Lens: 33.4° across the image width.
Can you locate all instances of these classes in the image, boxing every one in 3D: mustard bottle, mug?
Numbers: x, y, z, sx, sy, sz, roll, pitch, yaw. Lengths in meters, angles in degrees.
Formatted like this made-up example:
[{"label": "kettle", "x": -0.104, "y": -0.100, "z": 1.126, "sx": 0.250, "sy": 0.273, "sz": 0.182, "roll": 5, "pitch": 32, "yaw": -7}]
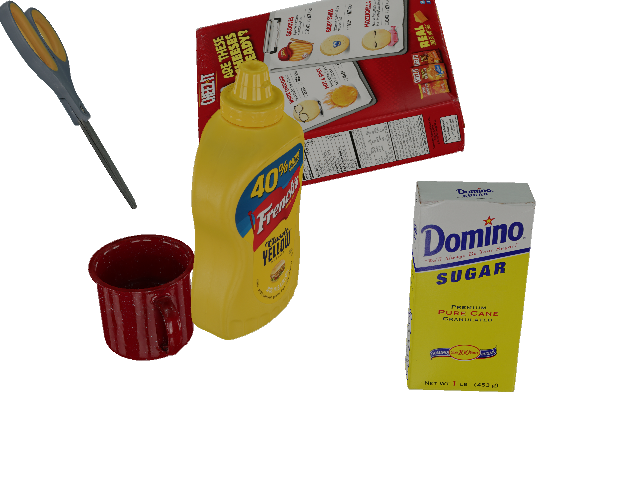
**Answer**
[{"label": "mustard bottle", "x": -0.048, "y": -0.031, "z": 0.717, "sx": 0.058, "sy": 0.192, "sz": 0.096, "roll": 24, "pitch": 40, "yaw": 25}, {"label": "mug", "x": -0.150, "y": 0.058, "z": 0.945, "sx": 0.093, "sy": 0.081, "sz": 0.117, "roll": -19, "pitch": 36, "yaw": -27}]

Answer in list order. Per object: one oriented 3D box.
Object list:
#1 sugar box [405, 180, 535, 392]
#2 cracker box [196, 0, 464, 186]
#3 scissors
[{"label": "sugar box", "x": 0.120, "y": 0.040, "z": 0.876, "sx": 0.093, "sy": 0.176, "sz": 0.048, "roll": 1, "pitch": 28, "yaw": 1}, {"label": "cracker box", "x": 0.005, "y": -0.130, "z": 0.916, "sx": 0.214, "sy": 0.164, "sz": 0.072, "roll": -12, "pitch": -40, "yaw": 7}, {"label": "scissors", "x": -0.216, "y": -0.126, "z": 0.940, "sx": 0.016, "sy": 0.201, "sz": 0.096, "roll": -28, "pitch": 26, "yaw": 10}]
